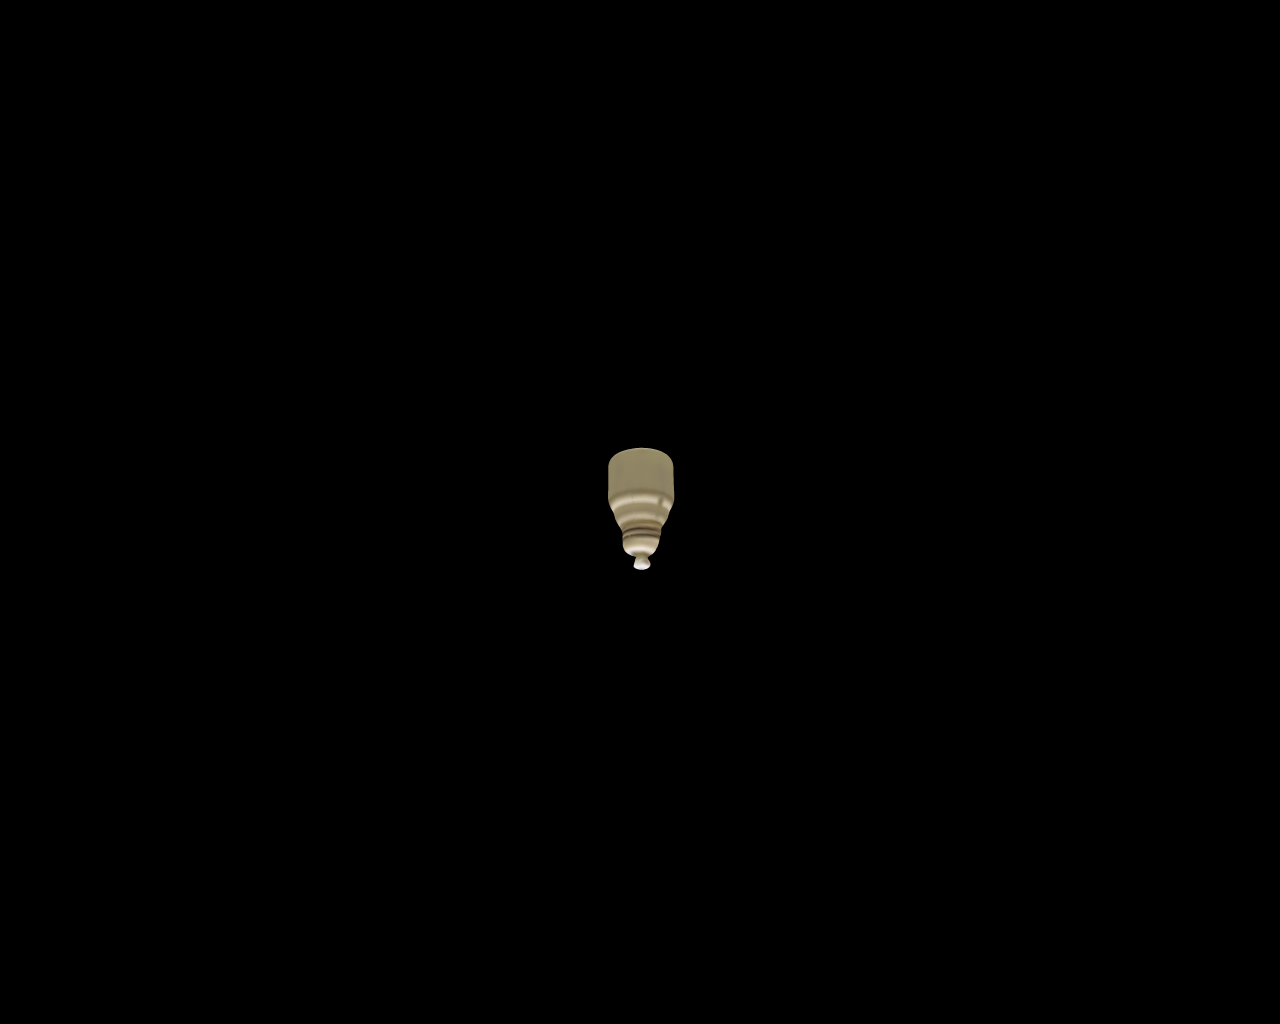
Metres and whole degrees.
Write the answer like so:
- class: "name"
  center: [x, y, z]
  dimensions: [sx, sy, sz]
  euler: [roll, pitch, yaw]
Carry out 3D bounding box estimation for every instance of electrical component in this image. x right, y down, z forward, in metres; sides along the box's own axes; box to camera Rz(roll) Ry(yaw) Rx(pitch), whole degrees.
- class: "electrical component"
  center: [0.001, -0.003, 0.650]
  dimensions: [0.040, 0.078, 0.040]
  euler: [0, -22, 0]
